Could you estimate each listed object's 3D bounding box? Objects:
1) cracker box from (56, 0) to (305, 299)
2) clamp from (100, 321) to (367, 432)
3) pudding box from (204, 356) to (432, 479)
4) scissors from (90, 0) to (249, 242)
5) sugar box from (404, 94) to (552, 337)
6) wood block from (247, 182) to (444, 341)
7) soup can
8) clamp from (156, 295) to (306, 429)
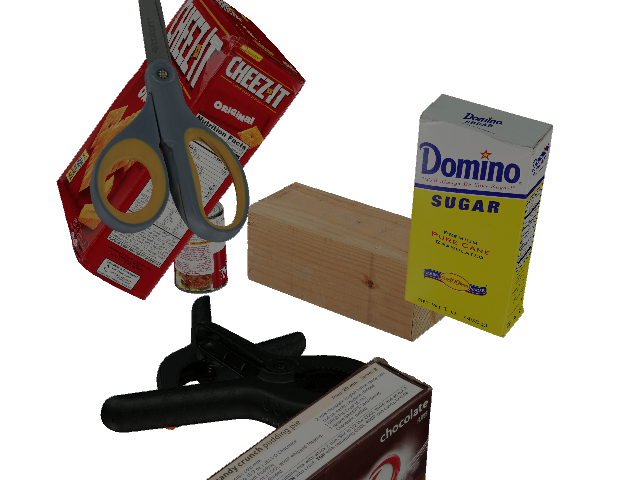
[{"bbox_3d":[-0.121,-0.084,0.853,0.072,0.214,0.164,31,13,-30],"label":"cracker box"},{"bbox_3d":[-0.031,0.102,0.770,0.210,0.036,0.164,3,19,11],"label":"clamp"},{"bbox_3d":[0.001,0.118,0.480,0.039,0.090,0.113,28,44,33],"label":"pudding box"},{"bbox_3d":[-0.107,-0.083,0.614,0.096,0.202,0.016,-18,-20,-26],"label":"scissors"},{"bbox_3d":[0.118,-0.017,0.824,0.093,0.176,0.048,20,42,25],"label":"sugar box"},{"bbox_3d":[0.031,0.018,1.109,0.206,0.091,0.090,19,31,30],"label":"wood block"},{"bbox_3d":[-0.152,0.006,1.329,0.068,0.102,0.068,-1,25,0],"label":"soup can"},{"bbox_3d":[-0.105,0.109,0.991,0.120,0.039,0.171,20,32,27],"label":"clamp"}]
